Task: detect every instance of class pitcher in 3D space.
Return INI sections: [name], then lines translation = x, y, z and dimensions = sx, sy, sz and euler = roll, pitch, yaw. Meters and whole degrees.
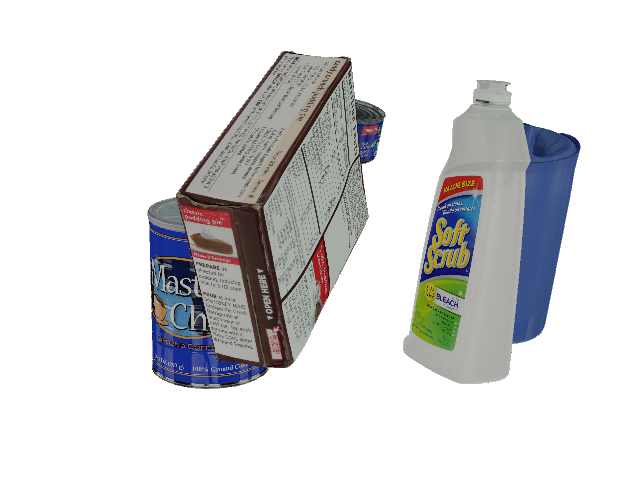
[pitcher]
translation = 0.209, -0.004, 1.217
dimensions = 0.149, 0.243, 0.145
euler = -2, 25, -7

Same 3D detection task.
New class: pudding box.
[pudding box]
translation = -0.015, -0.015, 0.458
dimensions = 0.039, 0.090, 0.113
euler = 6, 40, 19

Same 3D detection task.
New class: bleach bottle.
[bleach bottle]
translation = 0.129, -0.011, 0.911
dimensions = 0.068, 0.251, 0.103
euler = -3, 15, -29

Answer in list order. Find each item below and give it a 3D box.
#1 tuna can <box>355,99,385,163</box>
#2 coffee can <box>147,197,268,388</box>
[tuna can]
translation = 0.001, -0.082, 0.760
dimensions = 0.086, 0.034, 0.086
euler = 10, 18, -3
[coffee can]
translation = -0.093, 0.041, 0.904
dimensions = 0.103, 0.140, 0.103
euler = 1, 16, 0
